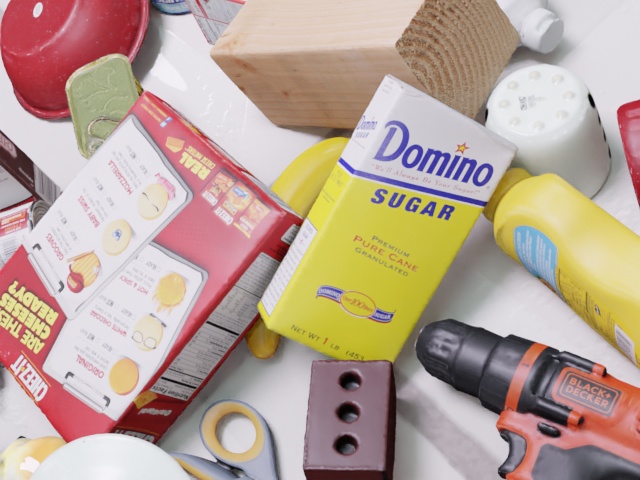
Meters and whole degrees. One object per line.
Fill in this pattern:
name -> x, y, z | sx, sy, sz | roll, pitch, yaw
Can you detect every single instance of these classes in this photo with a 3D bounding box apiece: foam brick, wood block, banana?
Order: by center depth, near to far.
foam brick -> 0.020, 0.120, 0.674 | 0.053, 0.051, 0.078 | -1, 53, 8
wood block -> 0.027, -0.141, 0.781 | 0.207, 0.090, 0.090 | 9, 61, 49
banana -> -0.018, -0.007, 0.786 | 0.070, 0.037, 0.197 | 19, 68, 31

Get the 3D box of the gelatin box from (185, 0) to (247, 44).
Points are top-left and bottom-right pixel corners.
gelatin box -> -0.069, -0.192, 0.901 | 0.089, 0.073, 0.030 | 21, 67, 31

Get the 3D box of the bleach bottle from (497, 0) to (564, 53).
bleach bottle -> 0.082, -0.208, 0.858 | 0.102, 0.068, 0.251 | -43, 56, -17

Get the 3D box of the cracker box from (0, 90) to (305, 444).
cracker box -> -0.126, 0.027, 0.754 | 0.164, 0.072, 0.214 | 41, 94, 31

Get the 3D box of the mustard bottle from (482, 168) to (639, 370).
mustard bottle -> 0.165, 0.012, 0.667 | 0.058, 0.096, 0.192 | -41, 54, -6

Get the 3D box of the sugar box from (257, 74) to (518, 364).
sugar box -> 0.042, -0.007, 0.688 | 0.176, 0.093, 0.048 | -61, 20, 12

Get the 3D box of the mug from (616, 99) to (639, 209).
mug -> 0.242, -0.064, 0.697 | 0.082, 0.093, 0.117 | -14, 26, 19

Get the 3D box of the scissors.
scissors -> -0.017, 0.162, 0.693 | 0.202, 0.016, 0.096 | 10, 61, 22

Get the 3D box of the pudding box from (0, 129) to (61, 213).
pudding box -> -0.274, -0.040, 0.859 | 0.090, 0.113, 0.039 | -19, 57, 9

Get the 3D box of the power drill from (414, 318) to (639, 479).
power drill -> 0.107, 0.145, 0.626 | 0.185, 0.057, 0.187 | 20, 67, 30

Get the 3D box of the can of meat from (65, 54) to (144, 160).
can of meat -> -0.155, -0.084, 0.859 | 0.057, 0.084, 0.102 | -24, 53, 4

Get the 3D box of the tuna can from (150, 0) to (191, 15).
tuna can -> -0.126, -0.250, 0.983 | 0.086, 0.033, 0.086 | -10, 57, 15

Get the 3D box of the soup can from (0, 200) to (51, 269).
soup can -> -0.257, 0.015, 0.846 | 0.102, 0.068, 0.068 | -19, 54, 9

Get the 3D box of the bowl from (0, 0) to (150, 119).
bowl -> -0.233, -0.192, 0.955 | 0.162, 0.055, 0.162 | -13, 62, 26
